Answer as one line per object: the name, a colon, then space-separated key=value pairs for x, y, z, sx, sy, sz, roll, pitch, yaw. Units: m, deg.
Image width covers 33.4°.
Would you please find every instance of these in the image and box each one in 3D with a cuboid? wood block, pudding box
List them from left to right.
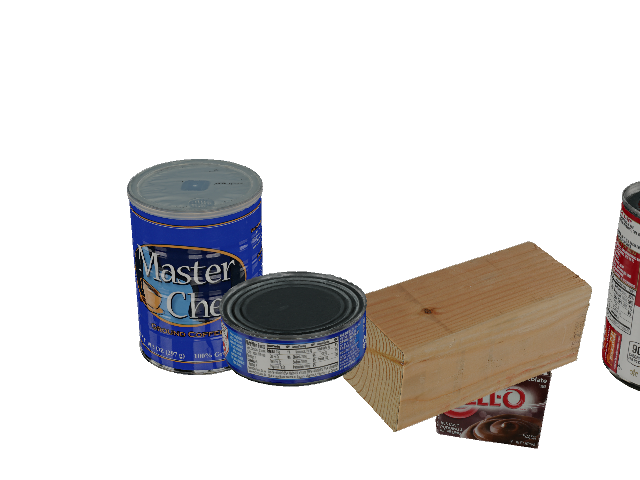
wood block: x=0.131 y=0.082 z=0.963 sx=0.205 sy=0.090 sz=0.091 roll=-16 pitch=37 yaw=-26
pudding box: x=0.187 y=0.171 z=1.156 sx=0.113 sy=0.090 sz=0.039 roll=7 pitch=22 yaw=4

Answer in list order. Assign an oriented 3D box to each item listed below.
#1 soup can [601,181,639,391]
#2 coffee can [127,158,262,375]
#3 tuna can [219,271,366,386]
soup can: x=0.191 y=0.025 z=0.577 sx=0.068 sy=0.102 sz=0.068 roll=0 pitch=25 yaw=0
coffee can: x=-0.096 y=0.019 z=0.839 sx=0.103 sy=0.140 sz=0.103 roll=0 pitch=26 yaw=0
tuna can: x=-0.015 y=0.050 z=0.622 sx=0.086 sy=0.034 sz=0.086 roll=-2 pitch=22 yaw=1
